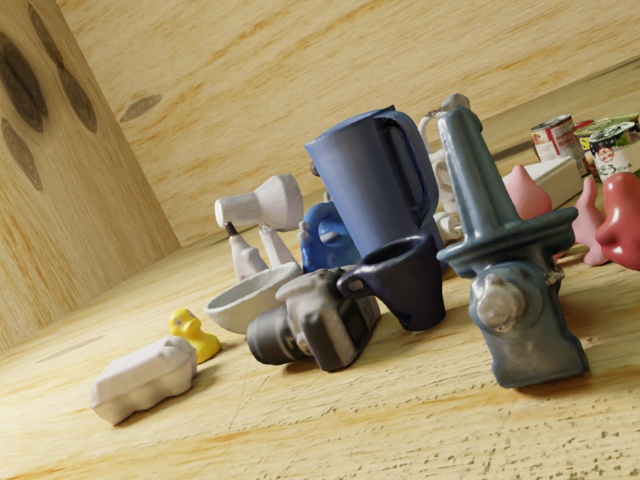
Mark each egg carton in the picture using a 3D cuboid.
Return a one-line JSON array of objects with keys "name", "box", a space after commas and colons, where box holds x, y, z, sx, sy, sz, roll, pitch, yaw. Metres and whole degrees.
[{"name": "egg carton", "box": [-0.248, 0.196, 0.815, 0.150, 0.069, 0.107, -25, 9, -1]}]

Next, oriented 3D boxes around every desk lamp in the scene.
[{"name": "desk lamp", "box": [-0.111, -0.011, 1.180, 0.203, 0.213, 0.117, -29, 10, -21]}]

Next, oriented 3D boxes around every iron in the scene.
[{"name": "iron", "box": [0.009, 0.004, 0.999, 0.118, 0.141, 0.259, -21, 10, 22]}]

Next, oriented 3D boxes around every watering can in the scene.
[{"name": "watering can", "box": [0.256, -0.161, 1.114, 0.100, 0.194, 0.173, -21, 10, 22]}]

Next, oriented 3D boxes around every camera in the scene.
[{"name": "camera", "box": [-0.015, 0.090, 0.690, 0.136, 0.101, 0.143, -21, 10, 26]}]

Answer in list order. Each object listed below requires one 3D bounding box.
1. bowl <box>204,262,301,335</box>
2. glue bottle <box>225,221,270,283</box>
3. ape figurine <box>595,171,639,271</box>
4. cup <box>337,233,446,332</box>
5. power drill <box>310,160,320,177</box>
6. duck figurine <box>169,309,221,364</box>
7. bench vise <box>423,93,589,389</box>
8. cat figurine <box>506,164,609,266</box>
[{"name": "bowl", "box": [-0.096, 0.104, 0.917, 0.167, 0.075, 0.167, -24, 9, 4]}, {"name": "glue bottle", "box": [-0.127, 0.045, 1.025, 0.078, 0.173, 0.037, -17, 12, 41]}, {"name": "ape figurine", "box": [0.293, -0.022, 0.531, 0.077, 0.092, 0.076, -21, 10, 25]}, {"name": "cup", "box": [0.086, 0.057, 0.627, 0.117, 0.095, 0.091, -25, 9, 1]}, {"name": "power drill", "box": [0.093, -0.095, 1.128, 0.075, 0.208, 0.230, -17, 12, 42]}, {"name": "duck figurine", "box": [-0.214, 0.152, 0.924, 0.078, 0.086, 0.104, -32, 12, -39]}, {"name": "bench vise", "box": [0.149, -0.012, 0.453, 0.121, 0.220, 0.207, -24, 9, 8]}, {"name": "cat figurine", "box": [0.244, -0.028, 0.622, 0.127, 0.118, 0.067, -17, 12, 42]}]
